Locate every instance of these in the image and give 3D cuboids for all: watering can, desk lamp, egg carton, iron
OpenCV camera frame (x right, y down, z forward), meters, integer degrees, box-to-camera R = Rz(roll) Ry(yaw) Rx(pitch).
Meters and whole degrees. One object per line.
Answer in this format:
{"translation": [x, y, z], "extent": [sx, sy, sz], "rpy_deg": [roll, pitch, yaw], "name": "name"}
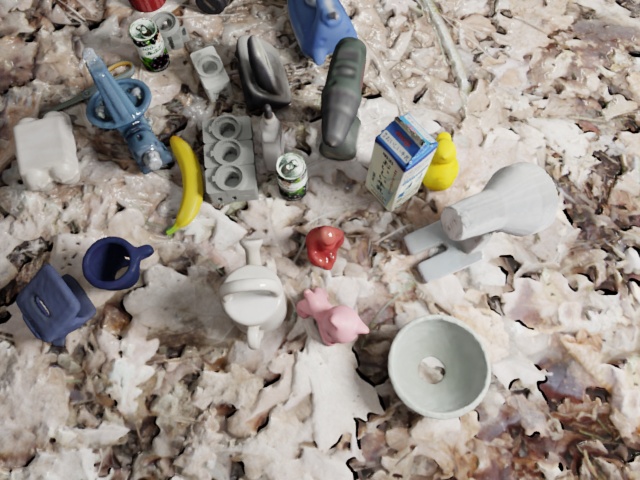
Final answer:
{"translation": [-0.111, 0.084, 0.922], "extent": [0.101, 0.194, 0.173], "rpy_deg": [-24, 74, -8], "name": "watering can"}
{"translation": [0.262, -0.026, 0.951], "extent": [0.203, 0.213, 0.118], "rpy_deg": [-24, 74, -8], "name": "desk lamp"}
{"translation": [-0.505, -0.165, 1.062], "extent": [0.107, 0.069, 0.150], "rpy_deg": [-16, 73, -6], "name": "egg carton"}
{"translation": [-0.009, -0.484, 1.132], "extent": [0.118, 0.141, 0.258], "rpy_deg": [-21, 74, -7], "name": "iron"}

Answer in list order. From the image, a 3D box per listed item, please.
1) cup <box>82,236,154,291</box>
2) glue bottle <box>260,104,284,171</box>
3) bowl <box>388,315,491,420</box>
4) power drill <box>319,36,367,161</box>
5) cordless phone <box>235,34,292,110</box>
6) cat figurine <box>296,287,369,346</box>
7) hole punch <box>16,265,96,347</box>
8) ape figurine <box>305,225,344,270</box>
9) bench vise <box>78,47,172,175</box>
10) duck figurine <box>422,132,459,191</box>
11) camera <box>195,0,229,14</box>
{"translation": [-0.334, 0.044, 0.984], "extent": [0.118, 0.095, 0.091], "rpy_deg": [-22, 74, -7], "name": "cup"}
{"translation": [-0.087, -0.191, 1.021], "extent": [0.037, 0.173, 0.078], "rpy_deg": [0, 72, 0], "name": "glue bottle"}
{"translation": [0.190, 0.211, 0.947], "extent": [0.167, 0.075, 0.167], "rpy_deg": [0, 72, 0], "name": "bowl"}
{"translation": [0.039, -0.228, 1.015], "extent": [0.075, 0.208, 0.230], "rpy_deg": [8, 72, 2], "name": "power drill"}
{"translation": [-0.111, -0.339, 1.062], "extent": [0.094, 0.185, 0.147], "rpy_deg": [-17, 73, -6], "name": "cordless phone"}
{"translation": [0.018, 0.127, 0.949], "extent": [0.127, 0.118, 0.067], "rpy_deg": [43, 77, 12], "name": "cat figurine"}
{"translation": [-0.451, 0.112, 0.963], "extent": [0.101, 0.091, 0.108], "rpy_deg": [-40, 77, -12], "name": "hole punch"}
{"translation": [0.009, 0.004, 1.002], "extent": [0.078, 0.092, 0.076], "rpy_deg": [-32, 75, -10], "name": "ape figurine"}
{"translation": [-0.333, -0.229, 1.006], "extent": [0.207, 0.220, 0.121], "rpy_deg": [39, 76, 11], "name": "bench vise"}
{"translation": [0.224, -0.148, 1.056], "extent": [0.077, 0.086, 0.104], "rpy_deg": [7, 72, 2], "name": "duck figurine"}
{"translation": [-0.229, -0.544, 1.170], "extent": [0.143, 0.101, 0.137], "rpy_deg": [9, 72, 2], "name": "camera"}
